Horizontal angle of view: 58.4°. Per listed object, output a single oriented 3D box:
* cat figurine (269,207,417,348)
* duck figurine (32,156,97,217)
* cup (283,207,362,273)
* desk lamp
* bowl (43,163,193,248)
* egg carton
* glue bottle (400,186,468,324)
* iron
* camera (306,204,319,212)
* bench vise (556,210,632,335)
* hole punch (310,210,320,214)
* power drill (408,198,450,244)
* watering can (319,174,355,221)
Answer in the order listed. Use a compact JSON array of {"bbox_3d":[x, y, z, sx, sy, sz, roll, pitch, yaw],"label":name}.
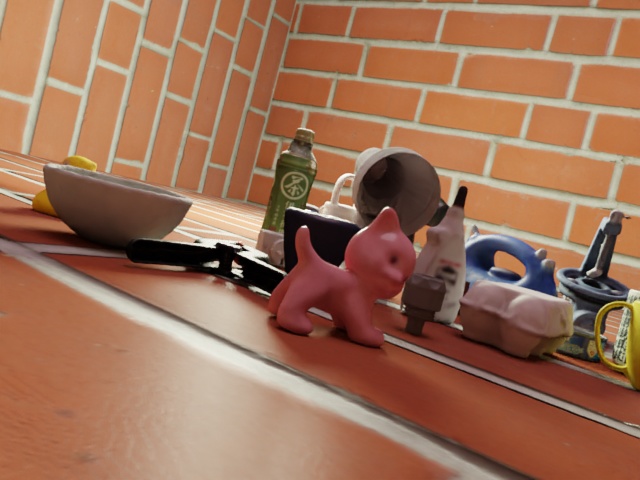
[{"bbox_3d":[0.030,0.025,0.496,0.128,0.118,0.067,13,4,-23],"label":"cat figurine"},{"bbox_3d":[-0.333,-0.072,0.791,0.105,0.086,0.077,14,4,-15],"label":"duck figurine"},{"bbox_3d":[0.002,0.018,0.693,0.118,0.095,0.091,12,4,-40],"label":"cup"},{"bbox_3d":[0.077,-0.034,0.847,0.118,0.213,0.203,14,4,-15],"label":"desk lamp"},{"bbox_3d":[-0.236,-0.033,0.663,0.167,0.075,0.167,15,3,-1],"label":"bowl"},{"bbox_3d":[0.233,0.092,0.674,0.107,0.069,0.151,17,4,37],"label":"egg carton"},{"bbox_3d":[0.156,0.016,0.718,0.078,0.173,0.037,13,4,-30],"label":"glue bottle"},{"bbox_3d":[0.304,0.059,0.923,0.119,0.141,0.257,13,4,-28],"label":"iron"},{"bbox_3d":[-0.050,-0.033,1.251,0.143,0.101,0.137,15,3,-2],"label":"camera"},{"bbox_3d":[0.462,0.056,0.993,0.121,0.220,0.207,15,3,-1],"label":"bench vise"},{"bbox_3d":[0.008,-0.004,1.105,0.100,0.091,0.109,16,4,28],"label":"hole punch"},{"bbox_3d":[0.154,-0.031,1.186,0.228,0.208,0.076,18,5,41],"label":"power drill"},{"bbox_3d":[0.062,-0.058,1.350,0.172,0.194,0.101,16,4,25],"label":"watering can"}]
